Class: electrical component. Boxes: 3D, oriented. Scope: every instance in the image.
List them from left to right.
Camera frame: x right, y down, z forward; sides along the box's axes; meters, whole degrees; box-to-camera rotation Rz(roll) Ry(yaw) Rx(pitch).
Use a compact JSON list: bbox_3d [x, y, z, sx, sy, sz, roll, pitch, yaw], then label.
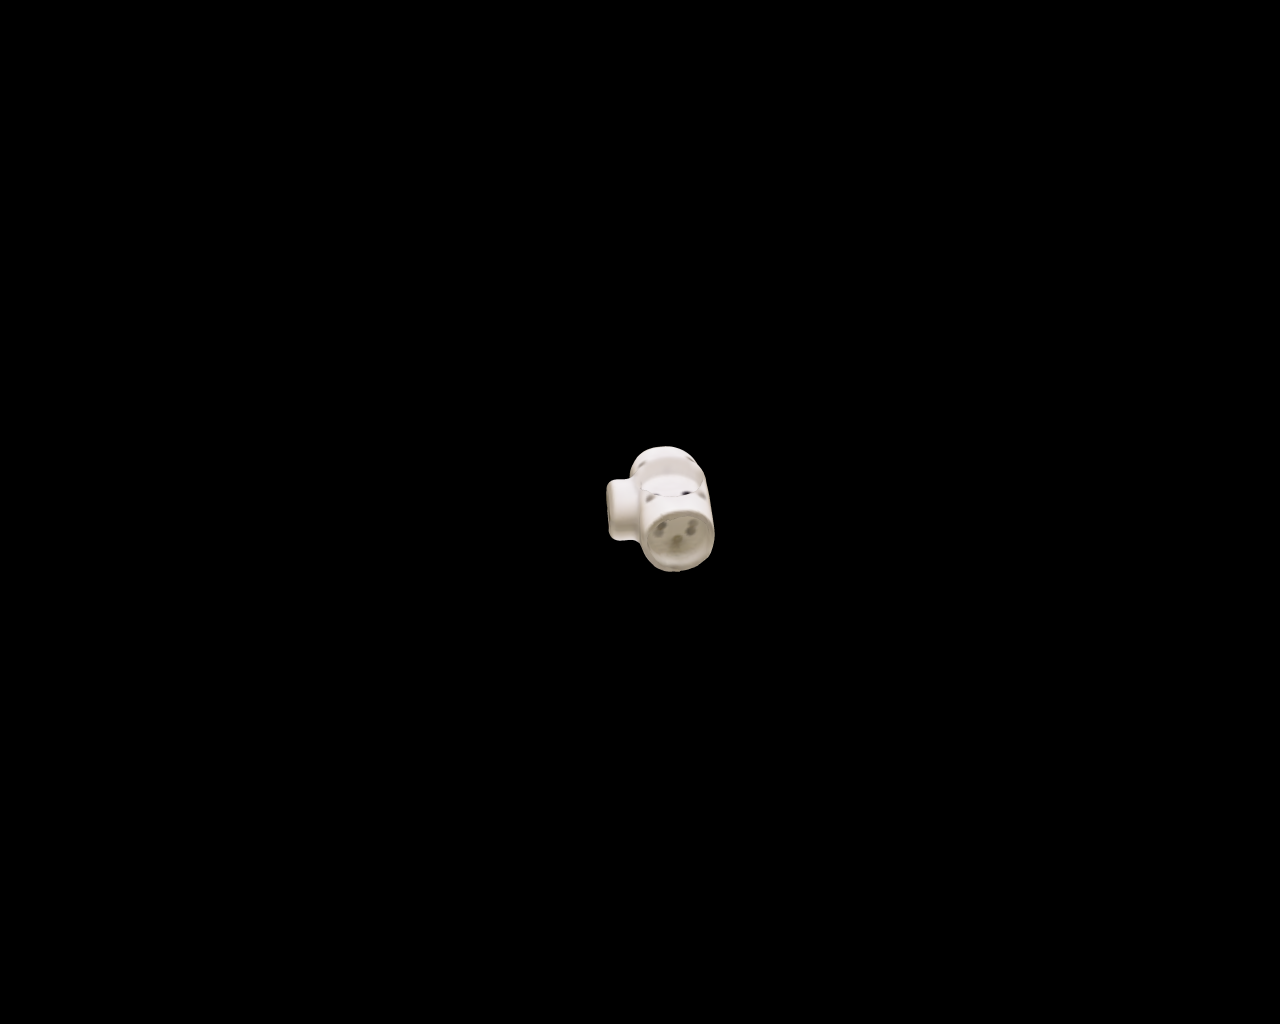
[{"bbox_3d":[0.001,-0.003,0.650,0.079,0.044,0.077,-3,34,-5],"label":"electrical component"}]
